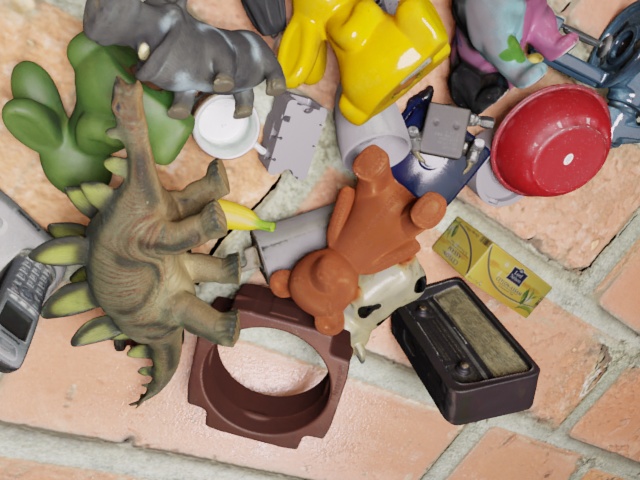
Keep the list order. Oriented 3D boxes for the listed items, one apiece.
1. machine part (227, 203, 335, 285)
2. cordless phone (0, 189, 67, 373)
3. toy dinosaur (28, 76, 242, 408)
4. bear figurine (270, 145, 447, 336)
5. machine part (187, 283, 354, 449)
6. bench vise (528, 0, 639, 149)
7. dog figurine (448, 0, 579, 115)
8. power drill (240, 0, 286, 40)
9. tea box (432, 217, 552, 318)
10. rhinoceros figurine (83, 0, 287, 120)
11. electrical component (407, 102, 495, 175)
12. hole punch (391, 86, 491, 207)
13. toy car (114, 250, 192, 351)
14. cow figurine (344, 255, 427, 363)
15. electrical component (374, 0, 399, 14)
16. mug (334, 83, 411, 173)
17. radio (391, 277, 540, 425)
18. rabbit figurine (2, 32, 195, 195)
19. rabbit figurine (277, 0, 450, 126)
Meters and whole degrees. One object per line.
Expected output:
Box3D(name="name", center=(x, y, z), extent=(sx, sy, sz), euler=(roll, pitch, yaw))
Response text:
Box3D(name="machine part", center=(-0.001, -0.002, 0.708), extent=(0.243, 0.079, 0.079), euler=(-20, 123, -12))
Box3D(name="cordless phone", center=(-0.335, 0.039, 0.529), extent=(0.089, 0.184, 0.146), euler=(-30, 125, 2))
Box3D(name="toy dinosaur", center=(-0.183, 0.051, 0.576), extent=(0.199, 0.105, 0.470), euler=(1, 130, -2))
Box3D(name="bear figurine", center=(0.034, 0.009, 0.617), extent=(0.120, 0.132, 0.196), euler=(43, 82, 9))
Box3D(name="machine part", center=(-0.067, 0.170, 0.732), extent=(0.201, 0.087, 0.201), euler=(15, 111, -1))
Box3D(name="bench vise", center=(0.374, -0.228, 0.718), extent=(0.241, 0.129, 0.223), euler=(22, 119, -9))
Box3D(name="dog figurine", center=(0.181, -0.272, 0.619), extent=(0.108, 0.191, 0.219), euler=(-38, 97, -20))
Box3D(name="power drill", center=(-0.140, -0.285, 0.491), extent=(0.207, 0.086, 0.231), euler=(-14, 124, -10))
Box3D(name="tea box", center=(0.267, 0.043, 0.832), extent=(0.169, 0.098, 0.068), euler=(32, 102, -31))
Box3D(name="rhinoceros figurine", center=(-0.113, -0.172, 0.485), extent=(0.190, 0.073, 0.112), euler=(-4, 77, -50))
Box3D(name="electrical component", center=(0.151, -0.123, 0.642), extent=(0.102, 0.045, 0.078), euler=(17, 98, 1))
Box3D(name="hole punch", center=(0.142, -0.110, 0.702), extent=(0.115, 0.092, 0.142), euler=(31, 107, -29))
Box3D(name="toy car", center=(-0.211, 0.065, 0.676), extent=(0.089, 0.053, 0.202), euler=(3, 118, -20))
Box3D(name="cow figurine", center=(0.071, 0.095, 0.792), extent=(0.195, 0.086, 0.127), euler=(-35, 119, -2))
Box3D(name="electrical component", center=(0.086, -0.257, 0.619), extent=(0.075, 0.048, 0.119), euler=(-24, 122, -7))
Box3D(name="mug", center=(0.054, -0.139, 0.642), extent=(0.081, 0.107, 0.109), euler=(-6, 159, -12))
Box3D(name="radio", center=(0.199, 0.154, 0.789), extent=(0.131, 0.230, 0.073), euler=(-12, 121, -11))
Box3D(name="rabbit figurine", center=(-0.228, -0.107, 0.535), extent=(0.159, 0.121, 0.170), euler=(27, 120, -39))
Box3D(name="rabbit figurine", center=(0.030, -0.216, 0.554), extent=(0.162, 0.122, 0.173), euler=(-35, 94, 28))
